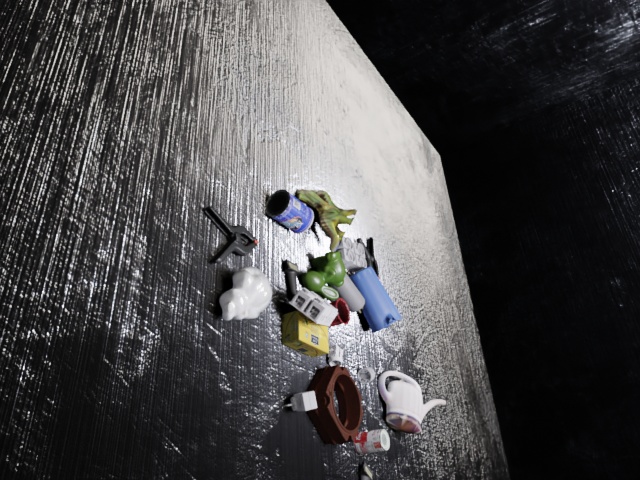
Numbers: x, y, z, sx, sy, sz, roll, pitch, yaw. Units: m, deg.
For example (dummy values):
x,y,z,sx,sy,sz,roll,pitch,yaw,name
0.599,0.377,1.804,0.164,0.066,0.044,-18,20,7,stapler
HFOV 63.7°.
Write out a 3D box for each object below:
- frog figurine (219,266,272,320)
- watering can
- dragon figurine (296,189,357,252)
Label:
x,y,z,sx,sy,sz,roll,pitch,yaw,name
-0.200,0.146,1.374,0.161,0.122,0.136,-36,124,-74,frog figurine
0.364,0.649,2.012,0.345,0.102,0.230,30,43,-17,watering can
0.006,-0.097,1.921,0.243,0.120,0.416,34,22,1,dragon figurine
